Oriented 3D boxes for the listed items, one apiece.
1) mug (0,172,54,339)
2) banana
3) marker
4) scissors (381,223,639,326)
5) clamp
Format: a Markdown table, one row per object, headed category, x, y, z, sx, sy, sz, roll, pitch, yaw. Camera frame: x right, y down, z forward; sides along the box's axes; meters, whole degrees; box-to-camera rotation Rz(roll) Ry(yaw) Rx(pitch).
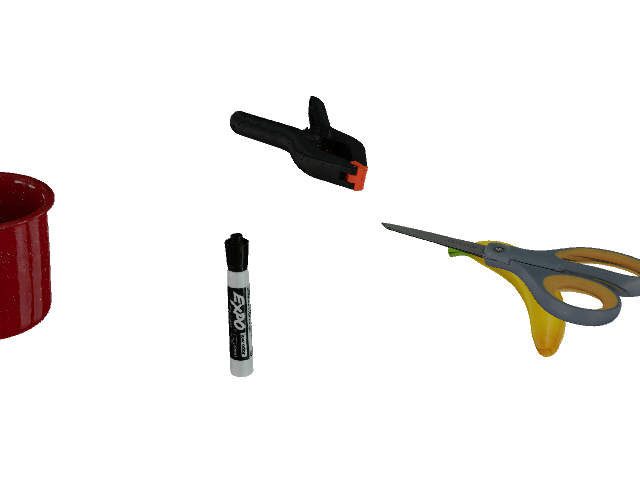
| category | x | y | z | sx | sy | sz | roll | pitch | yaw |
| --- | --- | --- | --- | --- | --- | --- | --- | --- | --- |
| mug | -0.223 | 0.013 | 0.666 | 0.117 | 0.081 | 0.093 | -16 | 31 | -35 |
| banana | 0.209 | 0.050 | 1.109 | 0.069 | 0.037 | 0.198 | -32 | 37 | -4 |
| marker | -0.065 | 0.051 | 0.848 | 0.020 | 0.121 | 0.020 | 0 | 23 | 0 |
| scissors | 0.130 | 0.021 | 0.751 | 0.202 | 0.016 | 0.096 | 7 | 30 | 16 |
| clamp | -0.017 | -0.104 | 1.137 | 0.120 | 0.039 | 0.172 | -16 | 38 | -23 |
